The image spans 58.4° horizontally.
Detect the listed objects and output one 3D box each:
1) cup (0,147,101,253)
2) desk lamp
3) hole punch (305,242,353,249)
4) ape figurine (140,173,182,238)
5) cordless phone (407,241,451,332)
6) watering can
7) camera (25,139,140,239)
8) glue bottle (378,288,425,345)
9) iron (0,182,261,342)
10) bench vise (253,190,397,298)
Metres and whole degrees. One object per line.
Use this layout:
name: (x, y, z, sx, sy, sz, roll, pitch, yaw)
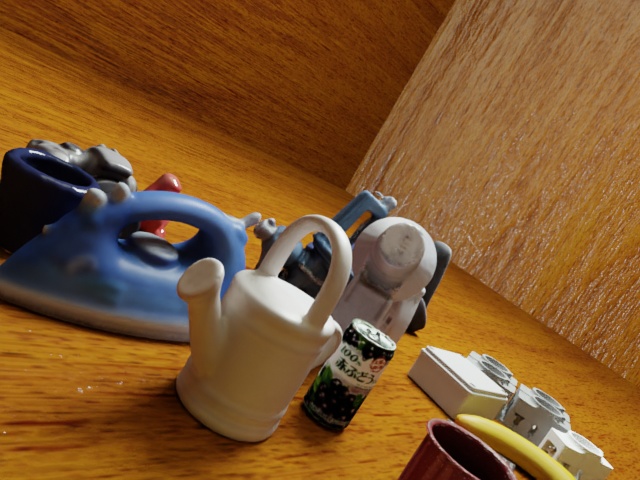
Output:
cup: (-0.288, -0.038, 0.580, 0.092, 0.095, 0.117, 21, 13, -44)
desk lamp: (0.071, 0.069, 0.755, 0.118, 0.213, 0.203, 31, 10, 6)
hole punch: (0.029, 0.040, 1.133, 0.108, 0.091, 0.101, 35, 11, 28)
ape figurine: (-0.233, -0.054, 0.832, 0.076, 0.092, 0.078, 32, 10, 11)
cordless phone: (0.181, 0.073, 1.138, 0.094, 0.185, 0.147, 22, 13, -41)
watering can: (-0.042, 0.066, 0.493, 0.100, 0.194, 0.173, 35, 11, 26)
camera: (-0.280, -0.059, 0.697, 0.144, 0.101, 0.136, 21, 14, -45)
glue bottle: (0.148, 0.093, 0.975, 0.037, 0.173, 0.078, 26, 10, -22)
iron: (-0.169, 0.008, 0.562, 0.118, 0.141, 0.259, 38, 12, 37)
bench vise: (0.014, 0.008, 0.869, 0.208, 0.219, 0.121, 23, 12, -38)
